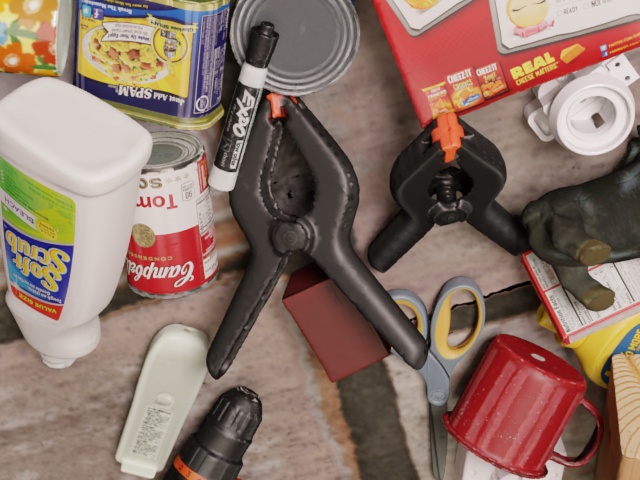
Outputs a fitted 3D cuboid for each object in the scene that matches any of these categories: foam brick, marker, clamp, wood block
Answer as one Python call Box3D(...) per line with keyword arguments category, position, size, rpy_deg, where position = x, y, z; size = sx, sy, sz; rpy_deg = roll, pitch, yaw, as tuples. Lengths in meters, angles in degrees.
Box3D(category="foam brick", position=(0.015, 0.056, 0.806), size=(0.053, 0.051, 0.078), rpy_deg=(-26, 105, 17))
Box3D(category="marker", position=(-0.051, -0.088, 0.711), size=(0.020, 0.020, 0.121), rpy_deg=(14, 119, -9))
Box3D(category="clamp", position=(0.080, -0.025, 0.748), size=(0.120, 0.039, 0.171), rpy_deg=(-17, 146, 7))
Box3D(category="clamp", position=(-0.005, 0.001, 0.749), size=(0.165, 0.036, 0.210), rpy_deg=(2, 98, 16))
Box3D(category="wood block", position=(0.267, 0.186, 0.832), size=(0.090, 0.090, 0.206), rpy_deg=(-1, 138, 9))

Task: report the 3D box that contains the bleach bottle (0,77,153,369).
Box3D(category="bleach bottle", position=(-0.176, 0.011, 0.747), size=(0.103, 0.068, 0.251), rpy_deg=(31, 139, 15))

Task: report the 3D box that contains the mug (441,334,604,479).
Box3D(category="mug", position=(0.164, 0.132, 0.831), size=(0.117, 0.093, 0.081), rpy_deg=(28, 102, 10))

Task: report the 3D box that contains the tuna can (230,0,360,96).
Box3D(category="tuna can", position=(-0.017, -0.142, 0.714), size=(0.086, 0.034, 0.086), rpy_deg=(0, 119, -1))

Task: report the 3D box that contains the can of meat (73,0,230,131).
Box3D(category="can of meat", position=(-0.111, -0.127, 0.697), size=(0.102, 0.057, 0.084), rpy_deg=(14, 118, 11))

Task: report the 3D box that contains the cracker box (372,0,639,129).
Box3D(category="cracker box", position=(0.102, -0.199, 0.665), size=(0.164, 0.072, 0.213), rpy_deg=(-20, 117, 10))

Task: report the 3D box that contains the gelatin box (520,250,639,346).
Box3D(category="gelatin box", position=(0.204, 0.027, 0.789), size=(0.089, 0.073, 0.030), rpy_deg=(-27, 156, 8))

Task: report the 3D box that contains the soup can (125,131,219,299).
Box3D(category="soup can", position=(-0.110, -0.018, 0.762), size=(0.068, 0.068, 0.102), rpy_deg=(-3, 118, 0))

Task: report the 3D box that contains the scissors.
Box3D(category="scissors", position=(0.079, 0.115, 0.870), size=(0.096, 0.016, 0.202), rpy_deg=(10, 118, -5))

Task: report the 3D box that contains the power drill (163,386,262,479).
Box3D(category="power drill", position=(-0.047, 0.232, 0.895), size=(0.187, 0.057, 0.184), rpy_deg=(29, 95, -20))

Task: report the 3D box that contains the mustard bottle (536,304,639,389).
Box3D(category="mustard bottle", position=(0.259, 0.080, 0.830), size=(0.191, 0.058, 0.096), rpy_deg=(16, 127, -9))
